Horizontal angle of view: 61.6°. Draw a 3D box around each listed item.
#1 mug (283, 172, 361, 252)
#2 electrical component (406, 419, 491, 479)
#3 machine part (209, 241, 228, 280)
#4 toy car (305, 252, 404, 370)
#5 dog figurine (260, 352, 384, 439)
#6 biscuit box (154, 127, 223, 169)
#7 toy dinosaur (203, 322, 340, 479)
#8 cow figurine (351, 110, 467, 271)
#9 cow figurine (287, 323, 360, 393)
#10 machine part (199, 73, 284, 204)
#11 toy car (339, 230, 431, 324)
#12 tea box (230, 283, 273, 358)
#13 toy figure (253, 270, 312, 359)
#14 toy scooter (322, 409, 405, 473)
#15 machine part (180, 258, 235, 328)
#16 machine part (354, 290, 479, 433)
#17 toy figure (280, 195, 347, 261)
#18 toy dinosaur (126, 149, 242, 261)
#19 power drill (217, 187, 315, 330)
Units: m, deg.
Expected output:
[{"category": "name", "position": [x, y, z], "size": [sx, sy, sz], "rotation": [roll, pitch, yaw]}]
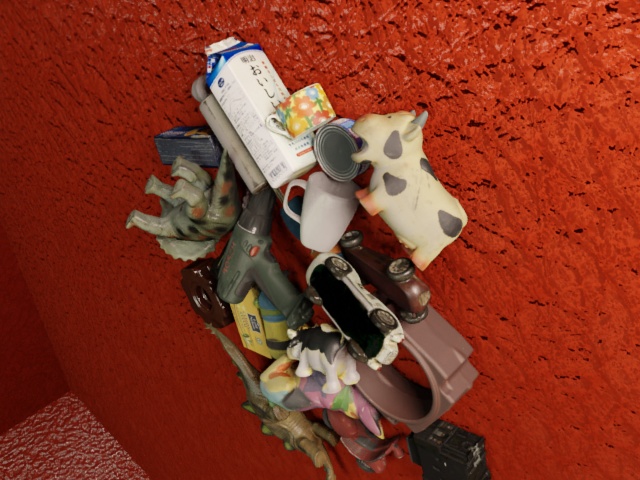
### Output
[{"category": "mug", "position": [-0.003, -0.039, 0.798], "size": [0.110, 0.081, 0.107], "rotation": [14, 118, -5]}, {"category": "electrical component", "position": [0.211, 0.365, 0.900], "size": [0.134, 0.058, 0.114], "rotation": [6, 118, 45]}, {"category": "machine part", "position": [-0.199, 0.046, 1.126], "size": [0.039, 0.084, 0.139], "rotation": [24, 154, -12]}, {"category": "toy car", "position": [0.046, 0.097, 0.779], "size": [0.202, 0.056, 0.073], "rotation": [49, 115, 36]}, {"category": "dog figurine", "position": [0.021, 0.279, 0.958], "size": [0.219, 0.191, 0.108], "rotation": [46, 169, 27]}, {"category": "biscuit box", "position": [-0.234, -0.176, 1.009], "size": [0.203, 0.059, 0.062], "rotation": [11, 125, 43]}, {"category": "toy dinosaur", "position": [-0.103, 0.366, 1.208], "size": [0.471, 0.105, 0.198], "rotation": [57, 143, -3]}, {"category": "cow figurine", "position": [0.108, -0.074, 0.666], "size": [0.194, 0.127, 0.085], "rotation": [49, -175, -12]}, {"category": "cow figurine", "position": [-0.007, 0.172, 0.868], "size": [0.167, 0.068, 0.098], "rotation": [13, 112, 56]}, {"category": "machine part", "position": [-0.123, -0.164, 0.881], "size": [0.243, 0.079, 0.079], "rotation": [57, 143, 0]}, {"category": "toy car", "position": [0.092, 0.045, 0.779], "size": [0.202, 0.053, 0.089], "rotation": [36, 155, 60]}, {"category": "tea box", "position": [-0.128, 0.150, 1.116], "size": [0.098, 0.068, 0.169], "rotation": [10, 121, 45]}, {"category": "toy figure", "position": [-0.077, 0.147, 1.039], "size": [0.082, 0.089, 0.179], "rotation": [18, 128, 48]}, {"category": "toy scooter", "position": [0.090, 0.368, 1.023], "size": [0.135, 0.075, 0.183], "rotation": [-26, 98, 53]}, {"category": "machine part", "position": [-0.257, 0.125, 1.252], "size": [0.180, 0.056, 0.179], "rotation": [29, 136, 33]}, {"category": "machine part", "position": [0.127, 0.189, 0.846], "size": [0.201, 0.087, 0.201], "rotation": [44, 140, 15]}, {"category": "toy figure", "position": [-0.003, -0.002, 0.877], "size": [0.058, 0.064, 0.154], "rotation": [-39, 89, 13]}, {"category": "toy dinosaur", "position": [-0.220, -0.053, 1.000], "size": [0.192, 0.131, 0.405], "rotation": [28, 155, -35]}, {"category": "power drill", "position": [-0.080, 0.042, 0.936], "size": [0.207, 0.086, 0.232], "rotation": [37, 110, 16]}]
